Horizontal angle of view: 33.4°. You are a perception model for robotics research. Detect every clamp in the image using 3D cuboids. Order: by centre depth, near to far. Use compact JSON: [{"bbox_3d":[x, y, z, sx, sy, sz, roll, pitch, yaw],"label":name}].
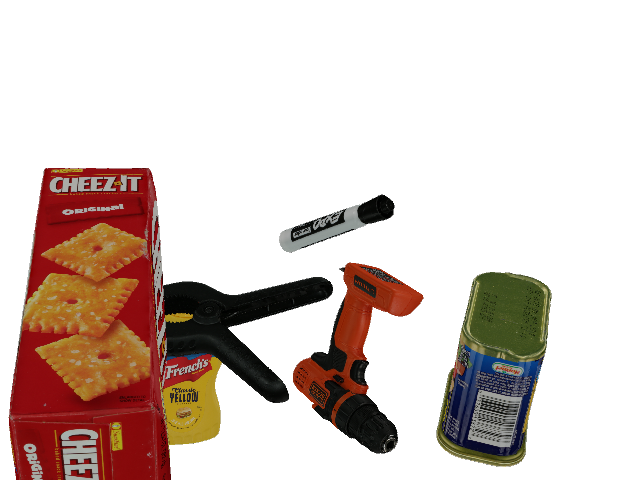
[{"bbox_3d":[-0.102,0.085,1.016,0.210,0.036,0.164,3,37,8],"label":"clamp"}]

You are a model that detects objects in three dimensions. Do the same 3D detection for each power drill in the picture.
[{"bbox_3d":[0.051,0.133,1.248,0.057,0.188,0.185,13,13,-41],"label":"power drill"}]

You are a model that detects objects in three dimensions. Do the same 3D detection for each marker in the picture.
[{"bbox_3d":[0.012,-0.013,0.835,0.020,0.020,0.121,0,-13,-42],"label":"marker"}]

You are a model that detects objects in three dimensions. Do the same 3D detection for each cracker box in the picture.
[{"bbox_3d":[-0.118,0.081,0.582,0.072,0.164,0.214,-2,34,-8],"label":"cracker box"}]

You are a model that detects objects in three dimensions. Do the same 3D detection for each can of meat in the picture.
[{"bbox_3d":[0.113,0.079,0.685,0.057,0.084,0.102,12,29,8],"label":"can of meat"}]

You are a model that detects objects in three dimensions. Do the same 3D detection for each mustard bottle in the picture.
[{"bbox_3d":[-0.160,0.139,1.234,0.096,0.192,0.058,0,18,-16],"label":"mustard bottle"}]
